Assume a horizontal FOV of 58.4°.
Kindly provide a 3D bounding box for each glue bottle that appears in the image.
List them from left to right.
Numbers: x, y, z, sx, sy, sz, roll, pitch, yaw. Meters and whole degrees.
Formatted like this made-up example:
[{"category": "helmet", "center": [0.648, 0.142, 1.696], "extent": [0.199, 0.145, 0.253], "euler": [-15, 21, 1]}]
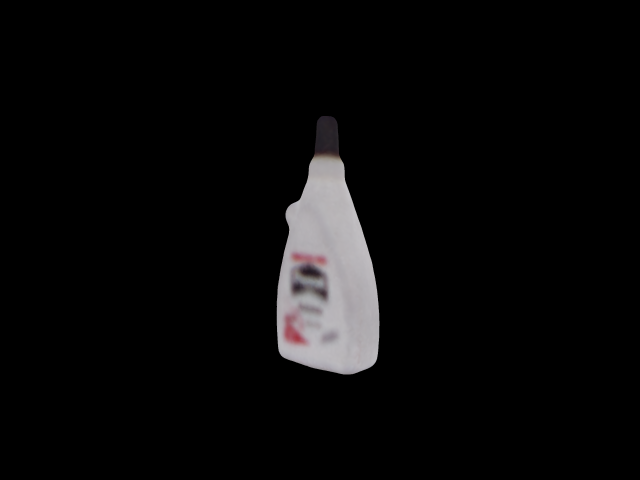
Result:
[{"category": "glue bottle", "center": [0.004, 0.001, 0.400], "extent": [0.077, 0.173, 0.037], "euler": [4, 6, 39]}]
